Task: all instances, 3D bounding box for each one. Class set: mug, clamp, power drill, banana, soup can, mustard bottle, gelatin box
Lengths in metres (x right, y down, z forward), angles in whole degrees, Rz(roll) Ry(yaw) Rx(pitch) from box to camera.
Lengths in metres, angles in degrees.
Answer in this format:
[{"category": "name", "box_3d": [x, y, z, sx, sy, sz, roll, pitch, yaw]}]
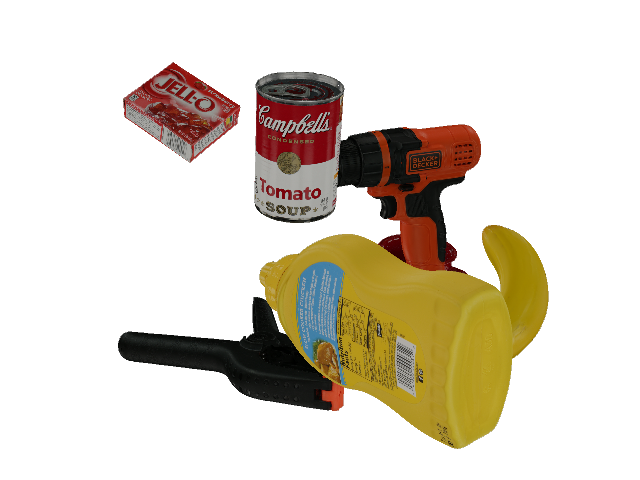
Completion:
[{"category": "mug", "box_3d": [0.121, 0.050, 1.252, 0.117, 0.081, 0.093, 14, 25, 22]}, {"category": "clamp", "box_3d": [-0.049, 0.096, 0.927, 0.210, 0.036, 0.164, 14, 22, 38]}, {"category": "power drill", "box_3d": [0.065, -0.016, 1.027, 0.184, 0.188, 0.057, -8, 26, -18]}, {"category": "banana", "box_3d": [0.147, 0.042, 0.848, 0.070, 0.037, 0.197, 7, 34, 17]}, {"category": "soup can", "box_3d": [-0.018, -0.073, 0.836, 0.068, 0.102, 0.068, 3, 27, -1]}, {"category": "mustard bottle", "box_3d": [0.027, 0.048, 0.656, 0.058, 0.096, 0.192, -21, 29, -37]}, {"category": "gelatin box", "box_3d": [-0.135, -0.126, 1.038, 0.089, 0.030, 0.073, 35, 54, 15]}]
